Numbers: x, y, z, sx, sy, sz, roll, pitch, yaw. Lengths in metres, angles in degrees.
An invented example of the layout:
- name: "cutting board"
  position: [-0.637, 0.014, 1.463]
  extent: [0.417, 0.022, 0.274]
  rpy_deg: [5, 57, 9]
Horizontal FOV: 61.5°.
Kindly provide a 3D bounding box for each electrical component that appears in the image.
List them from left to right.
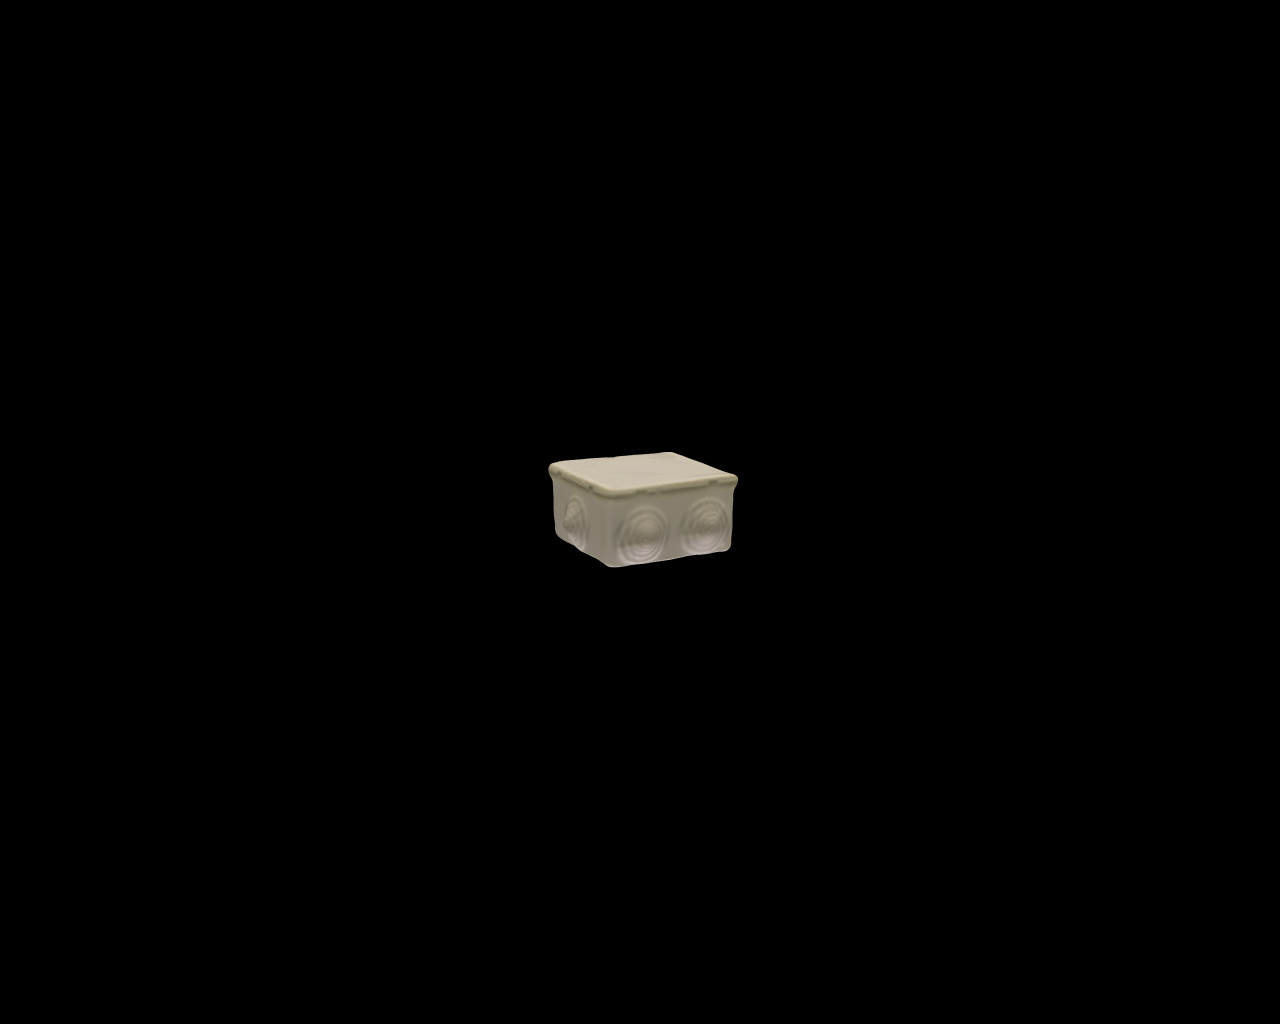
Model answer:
- name: "electrical component"
  position: [0.001, -0.003, 0.650]
  extent: [0.100, 0.048, 0.100]
  rpy_deg: [-7, 16, -26]
